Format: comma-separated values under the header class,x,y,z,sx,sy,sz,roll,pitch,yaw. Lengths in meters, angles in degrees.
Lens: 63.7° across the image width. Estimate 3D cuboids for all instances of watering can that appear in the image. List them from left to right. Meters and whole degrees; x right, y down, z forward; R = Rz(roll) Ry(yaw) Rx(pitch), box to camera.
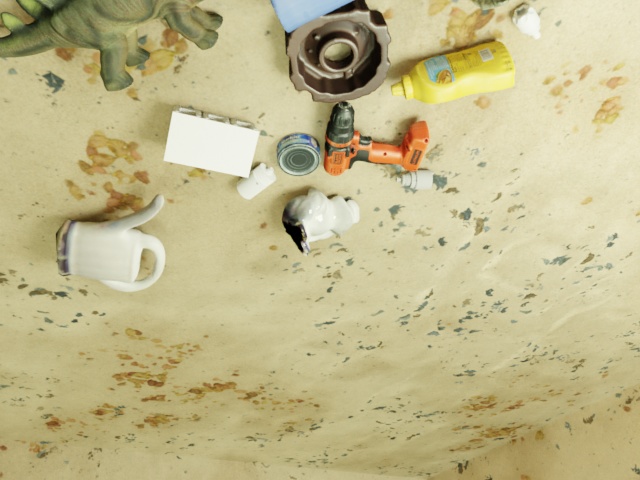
class,x,y,z,sx,sy,sz,roll,pitch,yaw
watering can,-0.440,0.004,1.091,0.224,0.106,0.340,9,138,-16

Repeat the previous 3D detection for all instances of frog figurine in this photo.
class,x,y,z,sx,sy,sz,roll,pitch,yaw
frog figurine,0.003,-0.055,1.100,0.161,0.124,0.134,-36,134,-20
